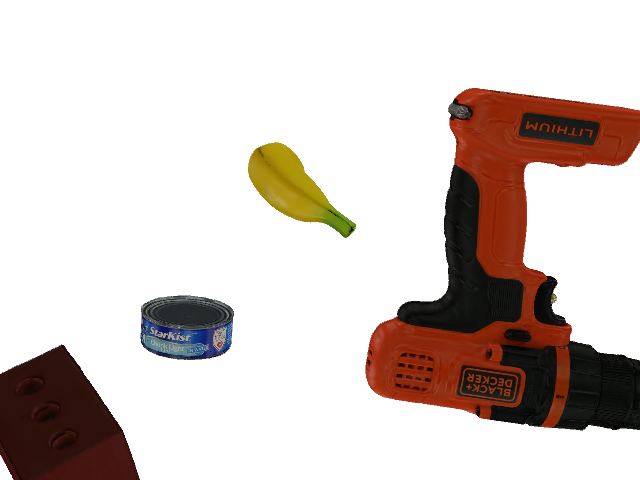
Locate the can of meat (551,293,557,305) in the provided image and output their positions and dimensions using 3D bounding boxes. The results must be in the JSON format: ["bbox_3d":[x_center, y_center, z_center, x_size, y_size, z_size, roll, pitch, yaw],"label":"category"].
[{"bbox_3d":[0.202,0.085,1.147,0.057,0.084,0.102,2,17,-23],"label":"can of meat"}]

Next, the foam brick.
[{"bbox_3d":[-0.132,0.102,0.537,0.053,0.051,0.078,-26,42,-23],"label":"foam brick"}]

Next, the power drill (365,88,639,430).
[{"bbox_3d":[0.128,0.014,0.601,0.184,0.188,0.057,8,9,-5],"label":"power drill"}]

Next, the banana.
[{"bbox_3d":[-0.027,-0.046,0.831,0.069,0.037,0.198,43,5,-20],"label":"banana"}]

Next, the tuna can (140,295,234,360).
[{"bbox_3d":[-0.124,0.080,0.988,0.086,0.034,0.086,5,15,-1],"label":"tuna can"}]
